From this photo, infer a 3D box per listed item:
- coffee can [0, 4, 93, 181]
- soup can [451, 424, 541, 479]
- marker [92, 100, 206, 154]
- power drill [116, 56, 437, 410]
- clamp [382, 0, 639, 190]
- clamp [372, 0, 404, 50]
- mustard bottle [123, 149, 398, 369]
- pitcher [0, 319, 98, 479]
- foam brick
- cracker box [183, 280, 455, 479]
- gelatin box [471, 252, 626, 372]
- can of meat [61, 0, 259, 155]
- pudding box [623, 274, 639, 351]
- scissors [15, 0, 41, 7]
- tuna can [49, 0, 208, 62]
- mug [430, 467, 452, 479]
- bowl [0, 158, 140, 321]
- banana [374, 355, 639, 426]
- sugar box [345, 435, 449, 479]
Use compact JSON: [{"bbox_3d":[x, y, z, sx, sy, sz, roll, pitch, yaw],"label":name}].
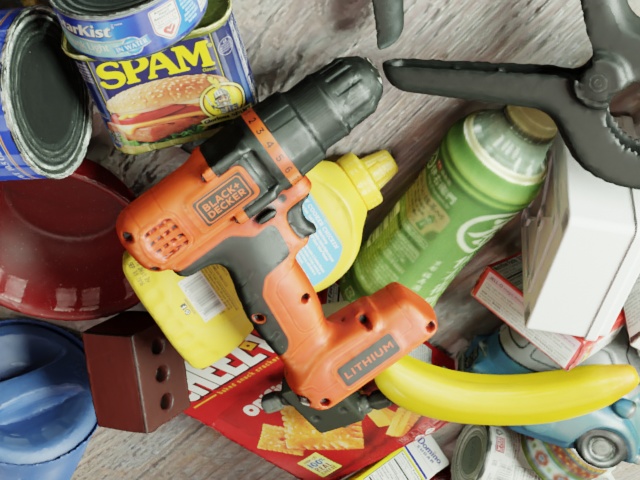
[{"bbox_3d":[-0.223,-0.084,0.643,0.140,0.102,0.103,-2,137,16],"label":"coffee can"},{"bbox_3d":[0.177,0.205,0.952,0.102,0.068,0.069,19,135,-14],"label":"soup can"},{"bbox_3d":[-0.119,-0.081,0.708,0.121,0.020,0.020,24,134,-20],"label":"marker"},{"bbox_3d":[-0.004,0.001,0.666,0.184,0.057,0.187,-35,114,3],"label":"power drill"},{"bbox_3d":[0.147,-0.089,0.600,0.210,0.036,0.165,45,122,-3],"label":"clamp"},{"bbox_3d":[0.010,-0.185,0.572,0.120,0.039,0.172,7,132,-15],"label":"clamp"},{"bbox_3d":[-0.031,-0.002,0.722,0.191,0.058,0.096,-33,104,-1],"label":"mustard bottle"},{"bbox_3d":[-0.283,0.184,0.930,0.149,0.144,0.243,40,138,10],"label":"pitcher"},{"bbox_3d":[-0.136,0.097,0.792,0.051,0.052,0.078,2,107,32],"label":"foam brick"},{"bbox_3d":[-0.020,0.108,0.863,0.213,0.072,0.164,35,129,-28],"label":"cracker box"},{"bbox_3d":[0.161,0.046,0.752,0.089,0.073,0.030,39,123,25],"label":"gelatin box"},{"bbox_3d":[-0.093,-0.105,0.647,0.102,0.057,0.084,-12,137,4],"label":"can of meat"},{"bbox_3d":[0.267,0.056,0.770,0.113,0.090,0.039,31,129,-25],"label":"pudding box"},{"bbox_3d":[-0.151,-0.193,0.594,0.096,0.016,0.202,29,132,-26],"label":"scissors"},{"bbox_3d":[-0.107,-0.139,0.598,0.086,0.086,0.034,-5,138,10],"label":"tuna can"},{"bbox_3d":[0.137,0.259,1.002,0.117,0.081,0.093,33,130,-28],"label":"mug"},{"bbox_3d":[-0.188,-0.012,0.761,0.162,0.055,0.162,2,137,2],"label":"bowl"},{"bbox_3d":[0.122,0.106,0.763,0.198,0.037,0.070,7,139,3],"label":"banana"},{"bbox_3d":[0.031,0.229,0.928,0.093,0.175,0.048,-40,81,36],"label":"sugar box"}]
